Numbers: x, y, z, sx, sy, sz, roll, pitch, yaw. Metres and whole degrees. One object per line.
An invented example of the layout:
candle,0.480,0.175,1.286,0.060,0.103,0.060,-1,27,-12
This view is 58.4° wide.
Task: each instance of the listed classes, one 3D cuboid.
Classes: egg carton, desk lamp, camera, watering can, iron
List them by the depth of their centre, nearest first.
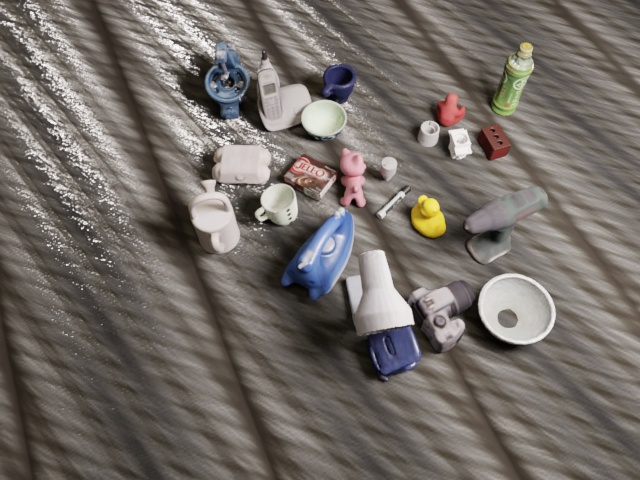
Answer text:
desk lamp,0.117,0.126,1.222,0.118,0.213,0.203,-9,62,-4
camera,0.284,0.153,1.271,0.137,0.101,0.143,-25,64,-12
iron,0.012,0.005,1.330,0.118,0.141,0.259,26,65,14
watering can,-0.253,-0.060,1.336,0.101,0.194,0.172,-30,65,-15
egg carton,-0.201,-0.191,1.478,0.150,0.069,0.107,0,61,1

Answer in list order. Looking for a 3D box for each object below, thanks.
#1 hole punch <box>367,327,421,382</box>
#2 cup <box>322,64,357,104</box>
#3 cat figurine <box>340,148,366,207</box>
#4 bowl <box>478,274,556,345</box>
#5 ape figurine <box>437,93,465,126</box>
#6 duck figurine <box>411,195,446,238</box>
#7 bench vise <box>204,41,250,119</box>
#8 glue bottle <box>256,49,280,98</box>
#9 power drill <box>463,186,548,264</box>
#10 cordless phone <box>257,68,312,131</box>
hole punch,0.157,0.234,1.233,0.101,0.091,0.108,-16,63,-8
cup,0.046,-0.415,1.583,0.091,0.095,0.118,34,67,17
cat figurine,0.083,-0.163,1.434,0.067,0.118,0.128,-2,61,0
bowl,0.430,0.164,1.279,0.167,0.075,0.167,0,62,0
ape figurine,0.354,-0.360,1.554,0.077,0.092,0.076,35,67,18
duck figurine,0.269,-0.062,1.396,0.077,0.086,0.104,-25,64,-13
bench vise,-0.261,-0.464,1.541,0.121,0.220,0.207,-17,63,-8
glue bottle,-0.146,-0.450,1.559,0.037,0.173,0.078,26,65,14
power drill,0.405,-0.031,1.309,0.230,0.208,0.075,-28,65,-14
cordless phone,-0.097,-0.385,1.516,0.148,0.185,0.094,-22,63,-11
